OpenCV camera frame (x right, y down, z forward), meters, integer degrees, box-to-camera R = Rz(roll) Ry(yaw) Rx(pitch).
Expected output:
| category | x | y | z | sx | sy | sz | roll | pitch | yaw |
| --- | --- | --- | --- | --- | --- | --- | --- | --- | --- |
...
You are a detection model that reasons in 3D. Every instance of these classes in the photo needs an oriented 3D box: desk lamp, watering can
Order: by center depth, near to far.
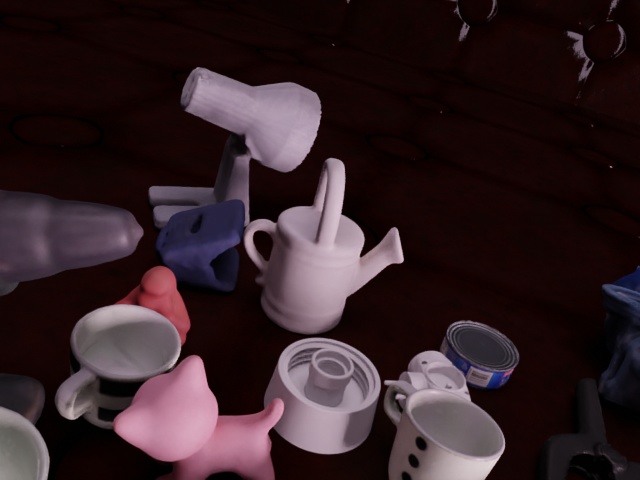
| category | x | y | z | sx | sy | sz | roll | pitch | yaw |
| --- | --- | --- | --- | --- | --- | --- | --- | --- | --- |
| watering can | 0.006 | 0.001 | 0.647 | 0.173 | 0.194 | 0.100 | 0 | 32 | -25 |
| desk lamp | -0.118 | -0.122 | 0.784 | 0.204 | 0.213 | 0.117 | 0 | 32 | -26 |

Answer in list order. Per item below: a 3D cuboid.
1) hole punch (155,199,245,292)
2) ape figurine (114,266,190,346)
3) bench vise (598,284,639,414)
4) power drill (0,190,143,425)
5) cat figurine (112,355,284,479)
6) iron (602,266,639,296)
| category | x | y | z | sx | sy | sz | roll | pitch | yaw |
| --- | --- | --- | --- | --- | --- | --- | --- | --- | --- |
| hole punch | -0.142 | 0.000 | 0.685 | 0.101 | 0.091 | 0.108 | 9 | 29 | -11 |
| ape figurine | -0.162 | 0.067 | 0.556 | 0.077 | 0.092 | 0.076 | 19 | 29 | 7 |
| bench vise | 0.410 | 0.086 | 0.664 | 0.121 | 0.220 | 0.207 | 14 | 29 | -2 |
| power drill | -0.253 | 0.053 | 0.415 | 0.230 | 0.208 | 0.075 | 8 | 29 | -13 |
| cat figurine | -0.089 | 0.141 | 0.434 | 0.128 | 0.118 | 0.067 | 5 | 30 | -18 |
| iron | 0.536 | 0.091 | 0.798 | 0.119 | 0.141 | 0.257 | -9 | 37 | -37 |
